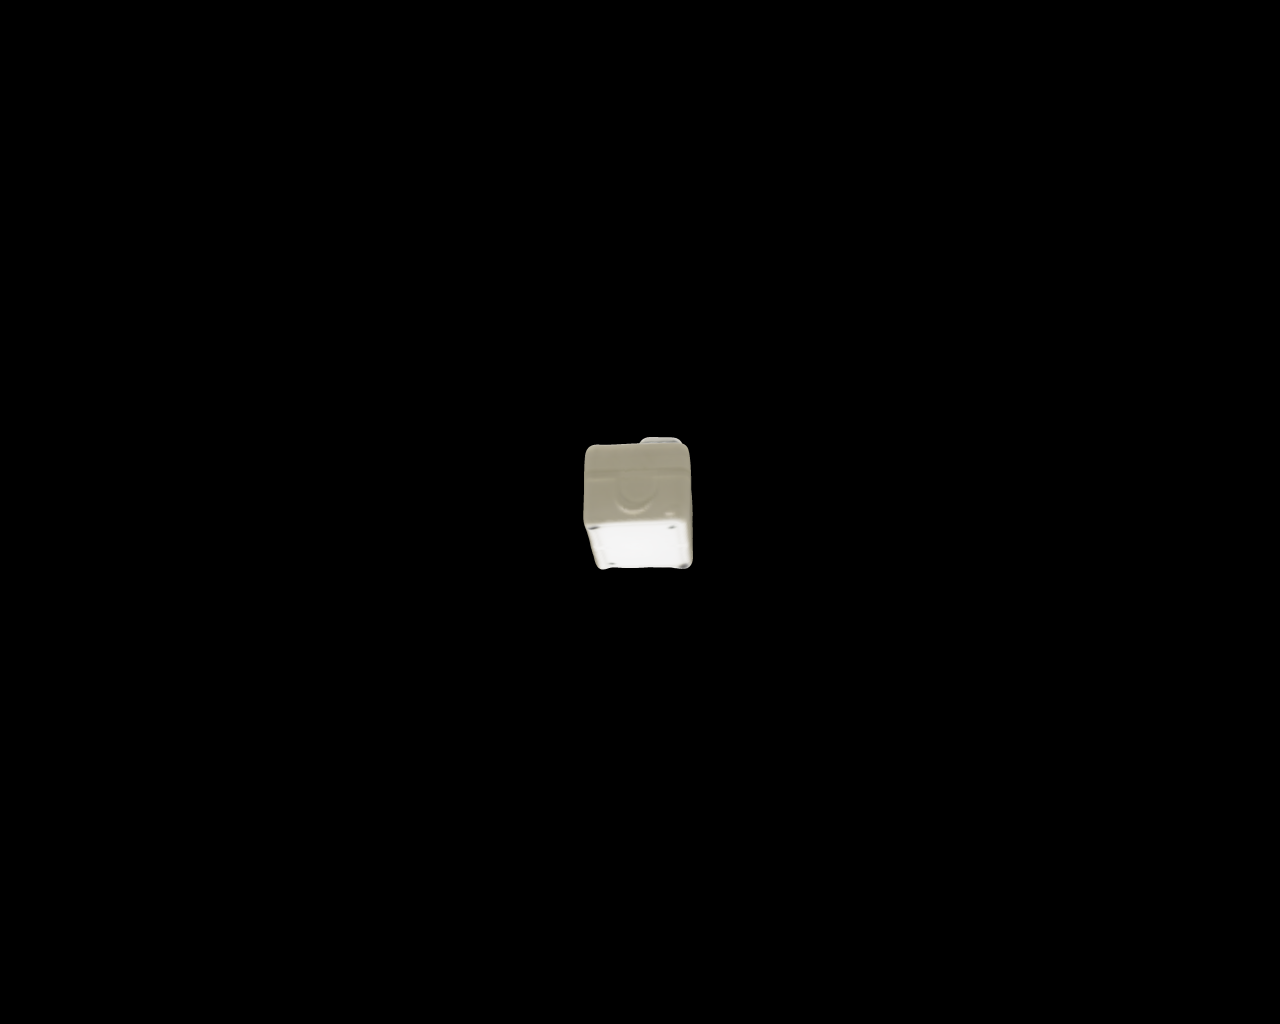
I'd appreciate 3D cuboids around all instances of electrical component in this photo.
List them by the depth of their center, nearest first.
[{"bbox_3d":[0.001,-0.003,0.650,0.062,0.061,0.096,-1,-23,3],"label":"electrical component"}]
